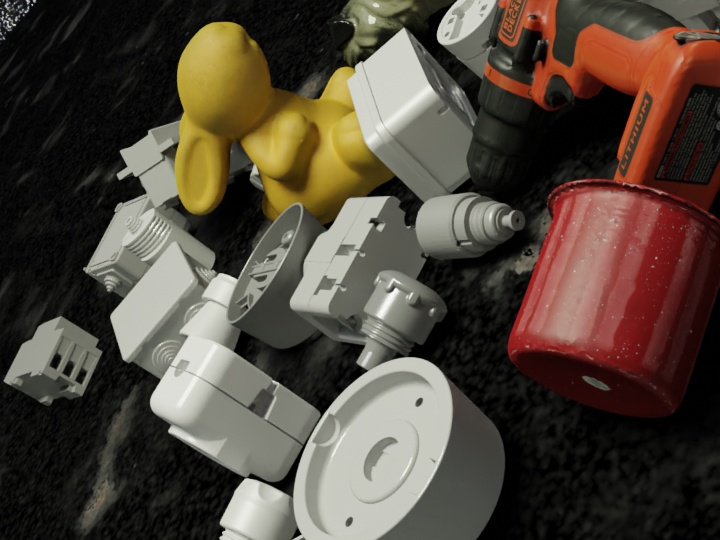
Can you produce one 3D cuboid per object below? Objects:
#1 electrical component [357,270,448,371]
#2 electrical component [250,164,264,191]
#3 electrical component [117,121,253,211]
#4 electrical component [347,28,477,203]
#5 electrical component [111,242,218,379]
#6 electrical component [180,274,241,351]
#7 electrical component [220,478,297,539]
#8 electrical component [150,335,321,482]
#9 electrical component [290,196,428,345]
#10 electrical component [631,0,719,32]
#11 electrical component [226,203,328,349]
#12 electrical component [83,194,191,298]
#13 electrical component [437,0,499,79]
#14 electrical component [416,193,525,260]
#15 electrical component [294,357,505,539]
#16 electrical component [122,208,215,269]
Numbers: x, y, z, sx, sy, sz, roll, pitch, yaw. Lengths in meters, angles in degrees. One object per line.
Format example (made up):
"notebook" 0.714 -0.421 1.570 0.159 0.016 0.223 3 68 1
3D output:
"electrical component" 0.021 0.034 0.657 0.062 0.048 0.048 -60 30 -2
"electrical component" -0.072 -0.094 0.934 0.040 0.040 0.046 -9 56 50
"electrical component" -0.147 -0.102 0.971 0.079 0.063 0.121 -25 3 38
"electrical component" 0.040 -0.107 0.751 0.057 0.078 0.113 -39 32 17
"electrical component" -0.157 0.036 0.896 0.099 0.048 0.099 -49 29 4
"electrical component" -0.106 0.037 0.829 0.045 0.045 0.055 6 61 56
"electrical component" -0.064 0.159 0.637 0.043 0.043 0.062 1 59 55
"electrical component" -0.081 0.091 0.681 0.054 0.095 0.059 8 63 57
"electrical component" 0.000 0.000 0.716 0.056 0.050 0.089 3 60 55
"electrical component" 0.213 -0.206 0.634 0.089 0.062 0.150 -15 45 47
"electrical component" -0.055 0.005 0.773 0.099 0.064 0.099 -35 33 27
"electrical component" -0.209 -0.015 1.013 0.062 0.061 0.096 -14 46 47
"electrical component" 0.092 -0.170 0.779 0.055 0.047 0.055 -35 33 27
"electrical component" 0.069 -0.028 0.660 0.078 0.040 0.040 -3 54 53
"electrical component" 0.025 0.106 0.553 0.108 0.060 0.108 -35 33 27
"electrical component" -0.173 -0.021 0.949 0.043 0.081 0.043 -35 33 27
